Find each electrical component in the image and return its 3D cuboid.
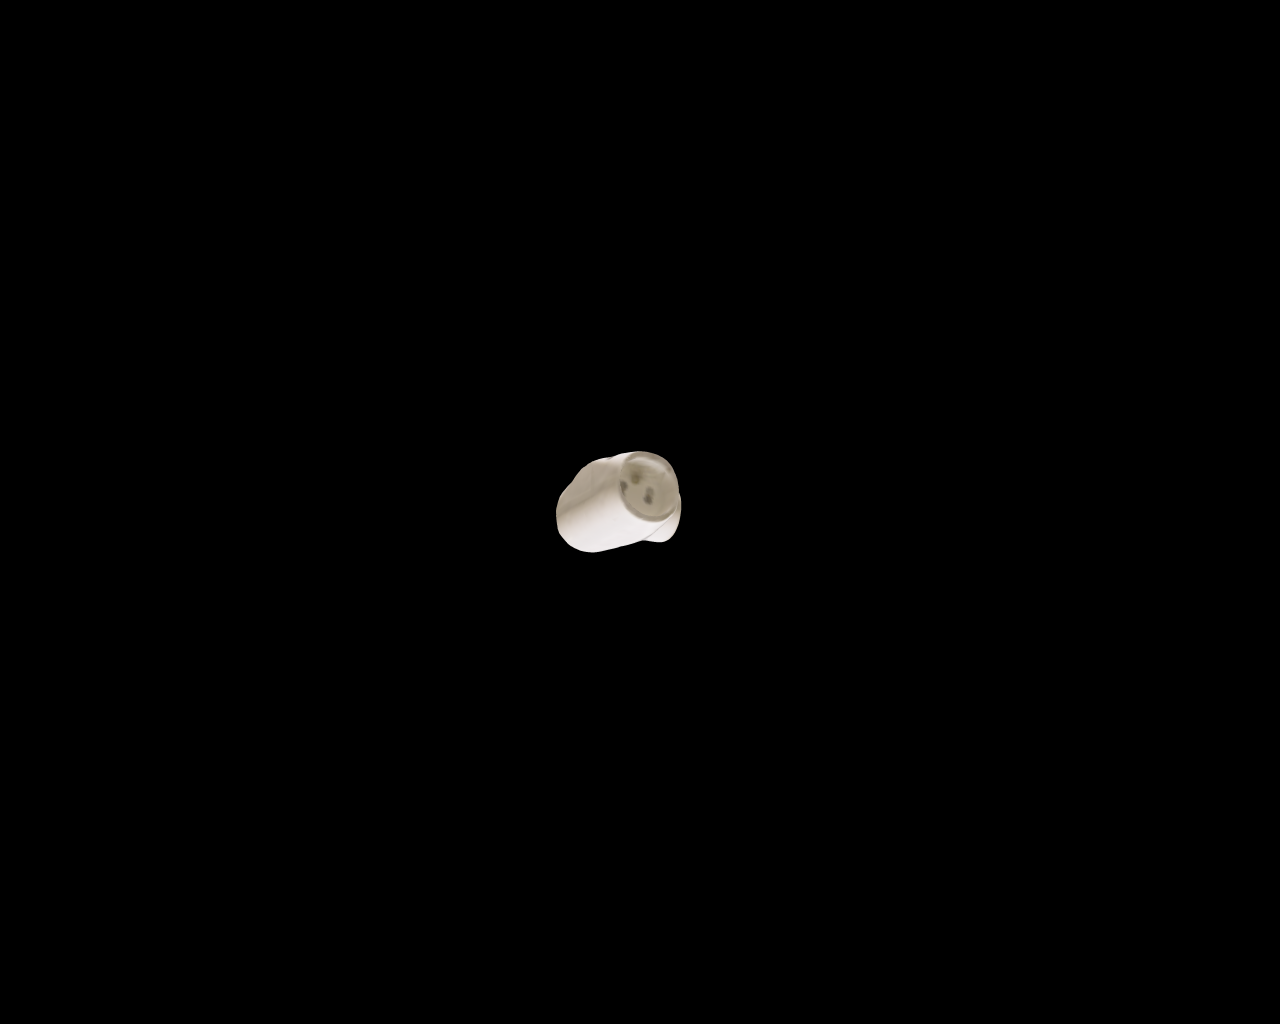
[{"bbox_3d":[0.001,-0.003,0.650,0.079,0.044,0.077,11,-21,-30],"label":"electrical component"}]
